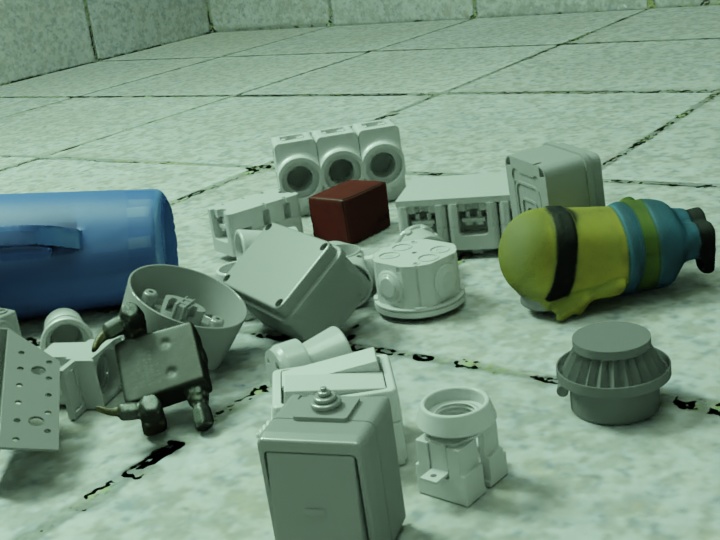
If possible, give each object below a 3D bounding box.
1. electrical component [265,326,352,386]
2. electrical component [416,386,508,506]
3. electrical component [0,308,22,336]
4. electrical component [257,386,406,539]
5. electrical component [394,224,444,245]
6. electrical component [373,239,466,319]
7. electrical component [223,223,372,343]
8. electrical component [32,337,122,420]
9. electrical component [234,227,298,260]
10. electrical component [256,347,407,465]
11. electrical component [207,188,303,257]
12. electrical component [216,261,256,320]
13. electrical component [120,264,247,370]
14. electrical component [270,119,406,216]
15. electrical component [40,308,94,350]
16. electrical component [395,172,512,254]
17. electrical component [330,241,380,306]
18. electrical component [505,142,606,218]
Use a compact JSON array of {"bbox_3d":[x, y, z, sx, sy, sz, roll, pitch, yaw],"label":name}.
[{"bbox_3d":[-0.038,0.071,0.802,0.055,0.045,0.045,-16,21,-23],"label":"electrical component"},{"bbox_3d":[0.060,0.104,0.649,0.048,0.055,0.066,9,25,40],"label":"electrical component"},{"bbox_3d":[-0.353,0.066,0.937,0.100,0.048,0.100,7,23,38],"label":"electrical component"},{"bbox_3d":[-0.016,0.112,0.592,0.062,0.096,0.061,-1,21,20],"label":"electrical component"},{"bbox_3d":[0.064,-0.012,1.007,0.048,0.048,0.062,-15,27,-21],"label":"electrical component"},{"bbox_3d":[0.050,0.008,0.939,0.080,0.051,0.080,-7,19,2],"label":"electrical component"},{"bbox_3d":[-0.056,0.011,0.913,0.078,0.057,0.113,-52,34,-12],"label":"electrical component"},{"bbox_3d":[-0.223,0.082,0.850,0.064,0.042,0.081,-4,18,18],"label":"electrical component"},{"bbox_3d":[-0.093,-0.024,1.108,0.065,0.044,0.044,-9,18,-18],"label":"electrical component"},{"bbox_3d":[-0.022,0.093,0.704,0.096,0.061,0.061,-8,19,-2],"label":"electrical component"},{"bbox_3d":[-0.111,-0.048,1.159,0.089,0.055,0.050,-20,22,-32],"label":"electrical component"},{"bbox_3d":[-0.108,0.019,0.979,0.040,0.046,0.040,-7,19,2],"label":"electrical component"},{"bbox_3d":[-0.145,0.038,0.869,0.099,0.064,0.099,22,7,-3],"label":"electrical component"},{"bbox_3d":[-0.025,-0.122,1.291,0.150,0.089,0.061,-10,19,-7],"label":"electrical component"},{"bbox_3d":[-0.258,0.056,0.940,0.044,0.044,0.065,-13,15,-15],"label":"electrical component"},{"bbox_3d":[0.120,-0.056,1.081,0.150,0.061,0.089,-2,19,15],"label":"electrical component"},{"bbox_3d":[0.000,0.000,0.993,0.079,0.044,0.077,-11,19,-9],"label":"electrical component"},{"bbox_3d":[0.180,-0.053,0.972,0.057,0.113,0.078,-16,20,-16],"label":"electrical component"}]
